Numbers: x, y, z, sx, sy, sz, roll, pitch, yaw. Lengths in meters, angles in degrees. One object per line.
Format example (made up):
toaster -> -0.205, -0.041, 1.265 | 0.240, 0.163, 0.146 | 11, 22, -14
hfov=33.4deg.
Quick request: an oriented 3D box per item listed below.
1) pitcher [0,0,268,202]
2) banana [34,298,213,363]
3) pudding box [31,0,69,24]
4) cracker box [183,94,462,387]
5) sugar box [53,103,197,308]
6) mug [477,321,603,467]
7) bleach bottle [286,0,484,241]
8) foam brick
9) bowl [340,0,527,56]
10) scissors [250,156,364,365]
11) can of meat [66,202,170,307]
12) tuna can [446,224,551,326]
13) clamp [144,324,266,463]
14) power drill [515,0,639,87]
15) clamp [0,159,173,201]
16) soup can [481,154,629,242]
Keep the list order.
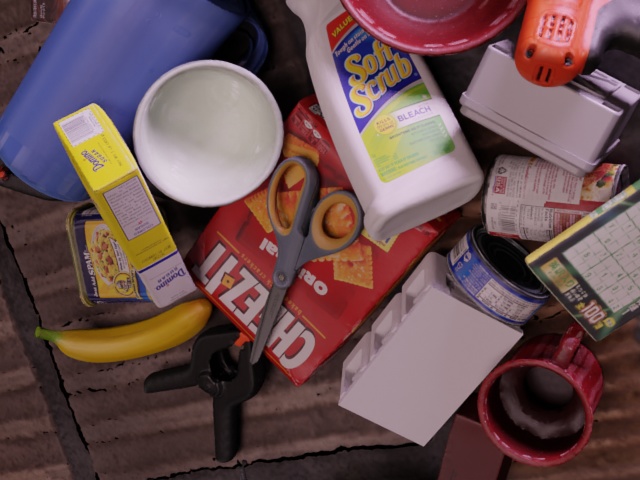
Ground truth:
pitcher -> -0.171, -0.147, 0.934 | 0.149, 0.144, 0.243 | 47, 113, 14
banana -> -0.185, 0.095, 1.068 | 0.198, 0.069, 0.037 | -12, 68, 18
pudding box -> -0.222, -0.255, 0.989 | 0.090, 0.039, 0.113 | 11, 111, 22
cracker box -> -0.006, 0.001, 0.944 | 0.164, 0.072, 0.214 | 44, 120, 8
sugar box -> -0.163, -0.025, 0.908 | 0.093, 0.048, 0.176 | 54, 166, 36
mug -> 0.190, 0.117, 0.877 | 0.093, 0.081, 0.117 | 25, 115, 18
bleach bottle -> 0.033, -0.131, 0.856 | 0.102, 0.068, 0.251 | -24, 74, -8
foam brick -> 0.142, 0.184, 0.940 | 0.053, 0.051, 0.078 | 21, 114, 20
bowl -> 0.087, -0.217, 0.820 | 0.162, 0.055, 0.162 | 0, 90, 4
scissors -> -0.013, 0.028, 0.905 | 0.096, 0.016, 0.202 | 14, 114, 22
can of meat -> -0.193, 0.013, 1.050 | 0.084, 0.057, 0.102 | -2, 105, 25
tuna can -> 0.146, 0.028, 0.869 | 0.086, 0.086, 0.034 | 43, 118, 8
clamp -> -0.110, 0.133, 1.050 | 0.120, 0.039, 0.172 | 31, 124, 8
power drill -> 0.240, -0.173, 0.745 | 0.188, 0.057, 0.184 | 14, 68, 10
clamp -> -0.241, -0.103, 1.047 | 0.210, 0.036, 0.164 | -10, 100, 24
soup can -> 0.186, -0.030, 0.842 | 0.102, 0.068, 0.068 | 8, 109, 24
